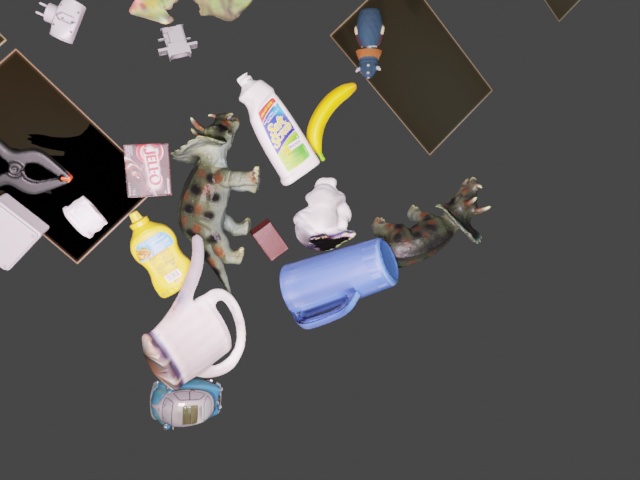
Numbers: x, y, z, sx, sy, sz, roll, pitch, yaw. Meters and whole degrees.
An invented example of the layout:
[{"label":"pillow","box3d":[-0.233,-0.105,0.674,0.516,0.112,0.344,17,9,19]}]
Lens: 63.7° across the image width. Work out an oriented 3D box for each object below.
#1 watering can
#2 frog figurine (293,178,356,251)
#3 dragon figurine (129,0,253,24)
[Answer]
[{"label":"watering can","box3d":[-0.276,0.174,1.094,0.227,0.105,0.341,-35,125,-29]},{"label":"frog figurine","box3d":[0.004,-0.060,1.190,0.137,0.120,0.162,-12,65,-6]},{"label":"dragon figurine","box3d":[-0.217,-0.574,1.049,0.415,0.123,0.237,-39,133,-22]}]
